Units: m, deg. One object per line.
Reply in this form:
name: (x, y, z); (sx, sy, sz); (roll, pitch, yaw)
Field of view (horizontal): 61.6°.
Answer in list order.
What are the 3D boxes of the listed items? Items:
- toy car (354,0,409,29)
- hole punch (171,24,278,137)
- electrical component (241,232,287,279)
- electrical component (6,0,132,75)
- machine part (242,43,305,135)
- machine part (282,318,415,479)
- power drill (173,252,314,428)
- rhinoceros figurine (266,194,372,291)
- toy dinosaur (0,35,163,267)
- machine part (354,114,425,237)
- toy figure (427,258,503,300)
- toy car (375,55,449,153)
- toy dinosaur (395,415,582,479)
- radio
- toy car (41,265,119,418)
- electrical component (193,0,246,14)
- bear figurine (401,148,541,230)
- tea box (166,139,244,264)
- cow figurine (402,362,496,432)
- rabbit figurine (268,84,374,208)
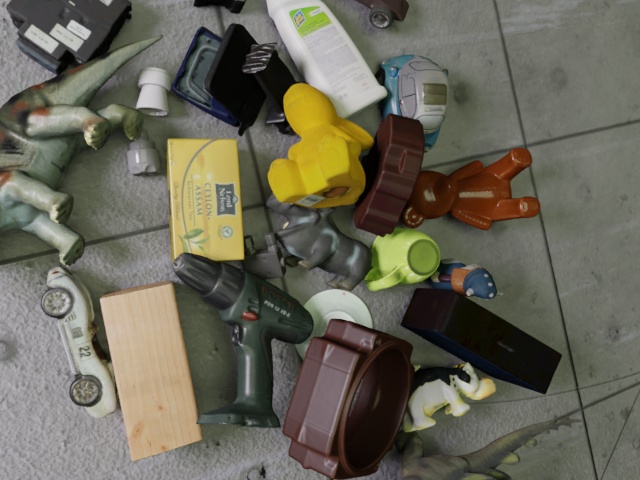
toy car: (0.051, -0.408, 0.844); (0.202, 0.053, 0.089); (29, 59, -18)
hole punch: (-0.134, -0.231, 0.764); (0.115, 0.092, 0.142); (35, 70, -54)
electrical component: (-0.080, 0.035, 0.780); (0.063, 0.021, 0.093); (-6, 111, 16)
electrical component: (-0.332, -0.287, 0.705); (0.115, 0.058, 0.134); (36, 78, -13)
machine part: (-0.061, -0.217, 0.770); (0.084, 0.039, 0.138); (-56, 147, -14)
machine part: (0.051, 0.222, 0.757); (0.201, 0.087, 0.201); (29, 77, -52)
power drill: (-0.110, 0.141, 0.714); (0.232, 0.086, 0.207); (25, 54, -41)
rhinoceros figurine: (-0.002, -0.002, 0.803); (0.190, 0.073, 0.112); (36, 79, -15)
toy dinosaur: (-0.354, -0.109, 0.663); (0.192, 0.131, 0.405); (20, 69, 2)
machine part: (0.097, -0.095, 0.786); (0.056, 0.179, 0.179); (16, 83, -7)
toy figure: (0.220, 0.061, 0.835); (0.064, 0.154, 0.057); (-26, 99, -17)
toy car: (0.154, -0.223, 0.849); (0.109, 0.103, 0.161); (-2, 87, -18)
toy dinosaur: (0.165, 0.371, 0.785); (0.471, 0.199, 0.105); (-31, 101, -16)
radio: (0.250, 0.157, 0.855); (0.229, 0.131, 0.073); (31, 79, -16)
toy car: (-0.306, 0.129, 0.692); (0.056, 0.073, 0.201); (-16, 94, -15)
electrical component: (-0.146, -0.396, 0.779); (0.075, 0.048, 0.119); (3, 89, -20)
bear figurine: (0.230, -0.081, 0.860); (0.196, 0.132, 0.120); (2, 77, -25)
tea box: (-0.162, -0.052, 0.751); (0.098, 0.068, 0.169); (-5, 89, -19)
cow figurine: (0.199, 0.237, 0.869); (0.167, 0.068, 0.098); (-17, 73, -20)
rabbit figurine: (0.008, -0.138, 0.751); (0.162, 0.122, 0.173); (0, 65, -50)
